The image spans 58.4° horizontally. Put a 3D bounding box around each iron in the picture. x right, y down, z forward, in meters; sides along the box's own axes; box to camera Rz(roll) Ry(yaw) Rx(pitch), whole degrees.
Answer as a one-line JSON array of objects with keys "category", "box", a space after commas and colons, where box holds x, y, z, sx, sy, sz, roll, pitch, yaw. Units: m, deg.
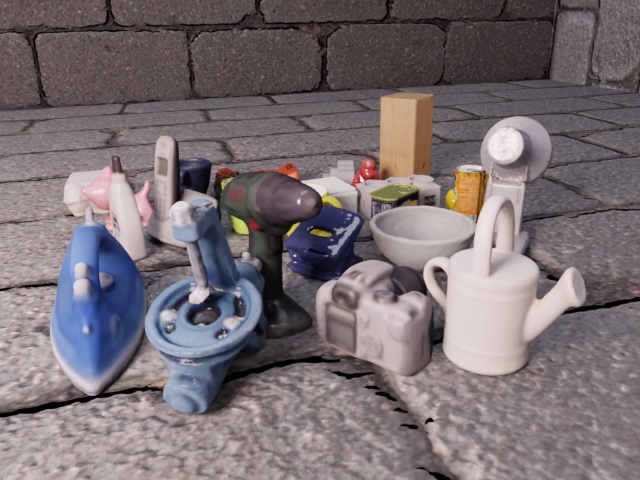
[{"category": "iron", "box": [-0.279, 0.059, 0.703, 0.119, 0.141, 0.257, -8, 23, -16]}]

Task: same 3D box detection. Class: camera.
[{"category": "camera", "box": [0.085, 0.076, 0.698, 0.142, 0.101, 0.137, 17, 28, 38]}]

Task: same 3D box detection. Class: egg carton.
[{"category": "egg carton", "box": [-0.483, -0.103, 1.216, 0.107, 0.069, 0.150, -7, 23, -15]}]

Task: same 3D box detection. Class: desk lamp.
[{"category": "desk lamp", "box": [0.314, -0.093, 0.958, 0.117, 0.214, 0.204, 9, 24, 24]}]

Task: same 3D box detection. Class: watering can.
[{"category": "watering can", "box": [0.201, 0.045, 0.643, 0.172, 0.194, 0.101, 4, 22, 14]}]

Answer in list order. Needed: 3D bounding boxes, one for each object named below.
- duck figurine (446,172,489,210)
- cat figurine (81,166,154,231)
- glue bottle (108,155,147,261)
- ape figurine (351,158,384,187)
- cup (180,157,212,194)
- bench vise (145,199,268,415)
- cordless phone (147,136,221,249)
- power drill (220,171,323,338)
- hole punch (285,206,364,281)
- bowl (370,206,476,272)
[{"category": "duck figurine", "box": [0.307, -0.103, 1.156, 0.104, 0.086, 0.077, -4, 22, -8]}, {"category": "cat figurine", "box": [-0.383, -0.082, 1.094, 0.128, 0.118, 0.067, -9, 23, -18]}, {"category": "glue bottle", "box": [-0.325, -0.055, 0.947, 0.037, 0.173, 0.077, -18, 27, -36]}, {"category": "ape figurine", "box": [0.101, -0.128, 1.219, 0.078, 0.092, 0.076, -5, 22, -9]}, {"category": "cup", "box": [-0.273, -0.115, 1.203, 0.091, 0.095, 0.118, 0, 22, 4]}, {"category": "bench vise", "box": [-0.123, 0.046, 0.622, 0.121, 0.220, 0.207, -3, 22, -3]}, {"category": "cordless phone", "box": [-0.242, -0.083, 0.998, 0.147, 0.185, 0.094, 15, 27, 35]}, {"category": "power drill", "box": [-0.059, 0.010, 0.724, 0.076, 0.208, 0.228, -14, 25, -28]}, {"category": "hole punch", "box": [0.008, 0.003, 0.897, 0.108, 0.091, 0.101, 14, 26, 33]}, {"category": "bowl", "box": [0.161, 0.005, 0.906, 0.167, 0.075, 0.167, -1, 22, 1]}]
